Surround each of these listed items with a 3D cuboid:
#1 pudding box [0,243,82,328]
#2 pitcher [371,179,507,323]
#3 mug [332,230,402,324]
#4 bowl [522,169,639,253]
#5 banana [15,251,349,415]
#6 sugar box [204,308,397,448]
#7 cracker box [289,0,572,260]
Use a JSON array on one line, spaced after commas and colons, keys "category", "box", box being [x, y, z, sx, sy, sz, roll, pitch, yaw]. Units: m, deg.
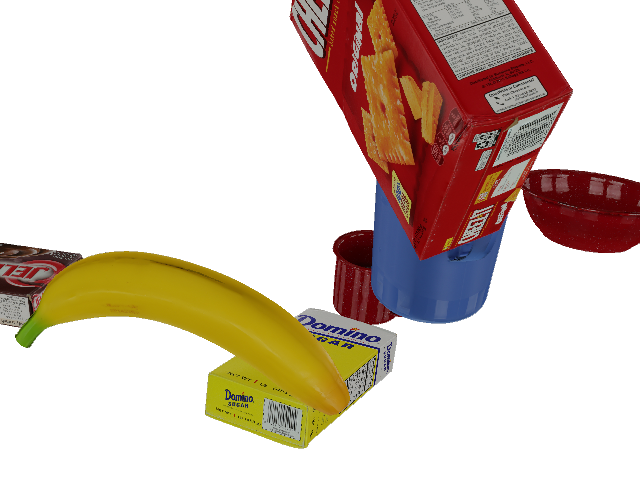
[{"category": "pudding box", "box": [-0.279, 0.037, 0.940, 0.114, 0.039, 0.090, 5, 22, 17]}, {"category": "pitcher", "box": [0.110, -0.047, 0.916, 0.145, 0.243, 0.149, 20, 34, 24]}, {"category": "mug", "box": [0.067, 0.050, 1.249, 0.117, 0.081, 0.093, 27, 36, 33]}, {"category": "bowl", "box": [0.280, -0.027, 1.106, 0.162, 0.055, 0.162, 5, 19, -2]}, {"category": "banana", "box": [-0.075, 0.045, 0.607, 0.198, 0.070, 0.037, 12, 25, 7]}, {"category": "sugar box", "box": [-0.012, 0.111, 0.904, 0.093, 0.048, 0.176, 16, 24, 23]}, {"category": "cracker box", "box": [0.054, -0.118, 0.666, 0.072, 0.214, 0.164, -21, -22, -15]}]
